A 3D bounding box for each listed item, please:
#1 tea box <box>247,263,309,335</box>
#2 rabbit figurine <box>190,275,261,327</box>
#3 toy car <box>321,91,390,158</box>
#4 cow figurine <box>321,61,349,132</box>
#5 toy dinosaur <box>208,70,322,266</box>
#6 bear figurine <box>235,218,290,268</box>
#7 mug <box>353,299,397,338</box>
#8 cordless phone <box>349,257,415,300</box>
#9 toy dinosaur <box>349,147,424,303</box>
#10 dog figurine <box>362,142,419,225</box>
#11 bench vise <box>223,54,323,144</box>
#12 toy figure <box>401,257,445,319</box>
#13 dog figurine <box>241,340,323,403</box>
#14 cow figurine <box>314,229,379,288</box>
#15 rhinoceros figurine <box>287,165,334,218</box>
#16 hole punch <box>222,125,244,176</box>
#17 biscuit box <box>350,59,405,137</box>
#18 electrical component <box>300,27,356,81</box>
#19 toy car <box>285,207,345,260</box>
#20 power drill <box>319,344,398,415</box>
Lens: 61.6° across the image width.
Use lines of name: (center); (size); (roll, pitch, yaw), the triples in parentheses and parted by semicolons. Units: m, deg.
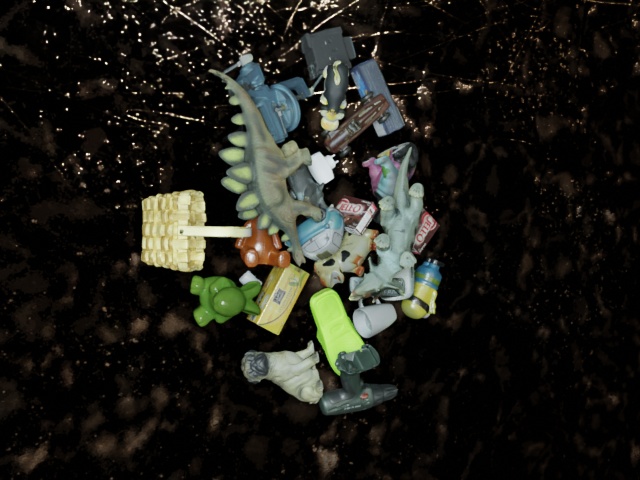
tea box: (-0.105, 0.141, 1.339); (0.068, 0.098, 0.169); (32, 80, -20)
rabbit figurine: (-0.215, 0.147, 1.250); (0.159, 0.170, 0.121); (2, 90, -23)
toy car: (0.097, -0.305, 1.418); (0.202, 0.053, 0.089); (-39, 98, 6)
cow figurine: (0.038, -0.358, 1.348); (0.068, 0.098, 0.167); (5, 98, -4)
toy dinosaur: (-0.120, -0.158, 1.210); (0.198, 0.105, 0.470); (-19, 102, -21)
bear figurine: (-0.136, -0.036, 1.310); (0.120, 0.132, 0.195); (6, 94, -25)
mug: (0.150, 0.201, 1.468); (0.107, 0.081, 0.109); (-13, 77, -34)
cordless phone: (0.162, 0.090, 1.459); (0.184, 0.089, 0.146); (4, 76, -17)
toy dinosaur: (0.196, -0.018, 1.369); (0.131, 0.192, 0.405); (17, 71, 6)
dog figurine: (0.212, -0.138, 1.475); (0.191, 0.109, 0.219); (-28, 105, -24)
bench vise: (-0.108, -0.360, 1.330); (0.240, 0.129, 0.223); (-33, 94, -41)
toy figure: (0.289, 0.135, 1.521); (0.089, 0.082, 0.180); (21, 86, -15)
dog figurine: (-0.096, 0.350, 1.356); (0.191, 0.121, 0.172); (-10, 91, -9)
cow figurine: (0.061, 0.043, 1.408); (0.195, 0.127, 0.085); (-54, 147, -29)
rhinoceros figurine: (-0.037, -0.125, 1.370); (0.190, 0.073, 0.112); (60, 37, -17)
hole punch: (-0.172, -0.204, 1.302); (0.092, 0.116, 0.142); (-3, 92, -32)
biscuit box: (0.156, -0.387, 1.470); (0.063, 0.059, 0.202); (-29, 102, -19)
electrical component: (0.025, -0.492, 1.414); (0.134, 0.058, 0.114); (-21, 101, -22)
toy car: (-0.003, -0.004, 1.340); (0.162, 0.109, 0.103); (-33, 61, 9)
power drill: (0.108, 0.369, 1.410); (0.232, 0.086, 0.207); (-12, 135, -16)
